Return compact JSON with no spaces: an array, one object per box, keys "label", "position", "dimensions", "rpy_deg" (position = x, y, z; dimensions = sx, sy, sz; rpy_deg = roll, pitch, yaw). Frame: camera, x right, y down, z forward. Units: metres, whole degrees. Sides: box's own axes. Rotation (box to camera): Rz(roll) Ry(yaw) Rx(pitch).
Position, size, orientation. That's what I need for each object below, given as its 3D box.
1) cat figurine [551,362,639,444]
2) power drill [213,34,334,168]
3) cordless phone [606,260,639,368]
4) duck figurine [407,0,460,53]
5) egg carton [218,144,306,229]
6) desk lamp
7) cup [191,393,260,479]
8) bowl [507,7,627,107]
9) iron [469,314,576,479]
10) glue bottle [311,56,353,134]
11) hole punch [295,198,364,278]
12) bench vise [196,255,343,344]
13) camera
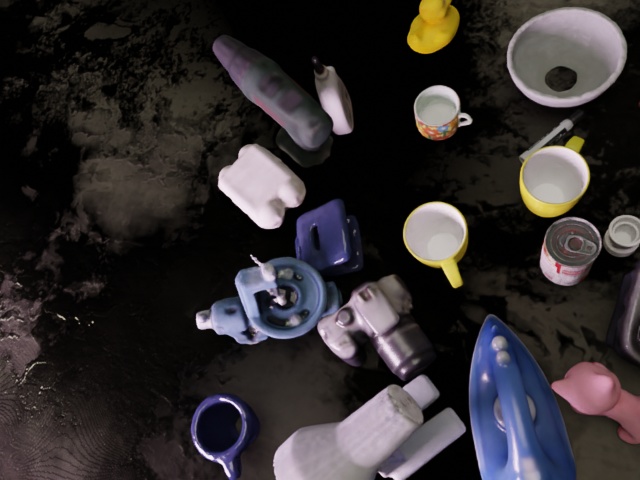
[{"label":"cat figurine","position":[0.352,0.193,0.700],"dimensions":[0.127,0.118,0.067],"rpy_deg":[26,81,24]},{"label":"power drill","position":[-0.060,-0.209,0.918],"dimensions":[0.075,0.209,0.229],"rpy_deg":[-47,65,-3]},{"label":"cordless phone","position":[0.414,0.078,0.684],"dimensions":[0.094,0.185,0.148],"rpy_deg":[13,76,21]},{"label":"duck figurine","position":[0.188,-0.376,0.968],"dimensions":[0.104,0.086,0.077],"rpy_deg":[-47,65,-2]},{"label":"egg carton","position":[-0.097,-0.092,0.965],"dimensions":[0.150,0.069,0.107],"rpy_deg":[41,87,25]},{"label":"desk lamp","position":[0.066,0.252,0.714],"dimensions":[0.203,0.214,0.117],"rpy_deg":[-39,65,1]},{"label":"cup","position":[-0.121,0.284,0.827],"dimensions":[0.091,0.095,0.117],"rpy_deg":[-23,66,8]},{"label":"bowl","position":[0.373,-0.267,0.878],"dimensions":[0.167,0.075,0.167],"rpy_deg":[-5,70,15]},{"label":"iron","position":[0.241,0.206,0.716],"dimensions":[0.118,0.142,0.258],"rpy_deg":[-14,68,12]},{"label":"glue bottle","position":[0.016,-0.243,0.926],"dimensions":[0.037,0.173,0.078],"rpy_deg":[-8,69,15]},{"label":"hole punch","position":[0.008,0.003,0.887],"dimensions":[0.101,0.091,0.108],"rpy_deg":[-13,68,13]},{"label":"bench vise","position":[-0.086,0.096,0.812],"dimensions":[0.207,0.220,0.121],"rpy_deg":[-32,65,4]},{"label":"camera","position":[0.087,0.136,0.811],"dimensions":[0.143,0.101,0.136],"rpy_deg":[-37,65,2]}]
